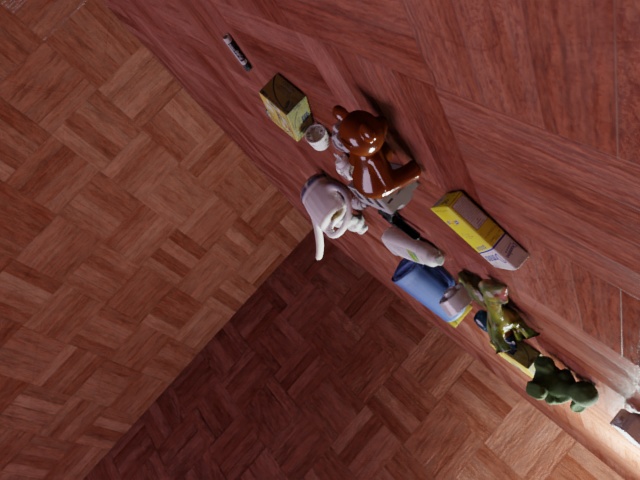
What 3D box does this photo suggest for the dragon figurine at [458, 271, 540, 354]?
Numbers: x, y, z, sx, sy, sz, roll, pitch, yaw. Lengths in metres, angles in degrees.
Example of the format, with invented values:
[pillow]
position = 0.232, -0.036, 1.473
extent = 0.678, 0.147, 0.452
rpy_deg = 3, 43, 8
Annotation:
[dragon figurine]
position = 0.461, 0.183, 1.401
extent = 0.245, 0.122, 0.406
rpy_deg = 59, 178, 14

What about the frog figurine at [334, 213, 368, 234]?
[frog figurine]
position = 0.096, -0.075, 1.927
extent = 0.158, 0.124, 0.137
rpy_deg = 56, 152, -16

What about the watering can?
[watering can]
position = 0.006, -0.092, 1.833
extent = 0.227, 0.105, 0.340
rpy_deg = 56, 140, 21
